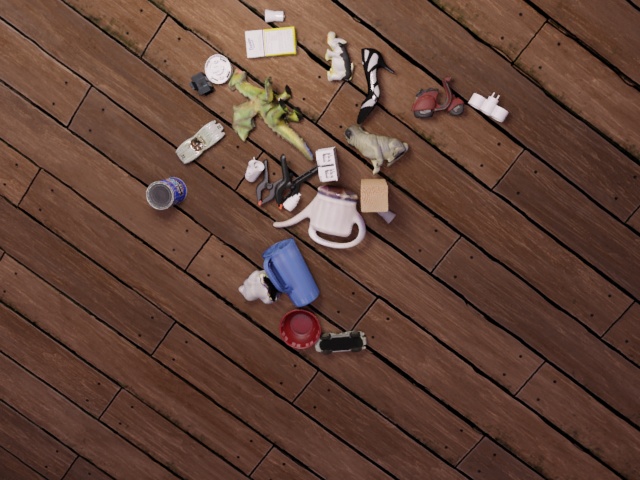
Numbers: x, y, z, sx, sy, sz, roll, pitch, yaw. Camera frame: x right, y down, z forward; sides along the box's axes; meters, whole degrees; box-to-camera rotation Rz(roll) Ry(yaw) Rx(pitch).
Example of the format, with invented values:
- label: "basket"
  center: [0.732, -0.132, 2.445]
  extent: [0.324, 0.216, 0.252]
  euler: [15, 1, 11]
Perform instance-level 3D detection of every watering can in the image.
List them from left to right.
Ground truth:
- label: "watering can"
  center: [0.006, -0.095, 1.880]
  extent: [0.348, 0.105, 0.222]
  euler: [15, 101, 11]

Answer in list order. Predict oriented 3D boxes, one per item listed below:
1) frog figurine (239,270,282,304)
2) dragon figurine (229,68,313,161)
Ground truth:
- label: "frog figurine"
  center: [-0.224, 0.184, 1.960]
  extent: [0.157, 0.125, 0.136]
  euler: [-23, 111, 45]
- label: "dragon figurine"
  center: [-0.202, -0.434, 1.851]
  extent: [0.241, 0.124, 0.408]
  euler: [-20, 97, 26]
